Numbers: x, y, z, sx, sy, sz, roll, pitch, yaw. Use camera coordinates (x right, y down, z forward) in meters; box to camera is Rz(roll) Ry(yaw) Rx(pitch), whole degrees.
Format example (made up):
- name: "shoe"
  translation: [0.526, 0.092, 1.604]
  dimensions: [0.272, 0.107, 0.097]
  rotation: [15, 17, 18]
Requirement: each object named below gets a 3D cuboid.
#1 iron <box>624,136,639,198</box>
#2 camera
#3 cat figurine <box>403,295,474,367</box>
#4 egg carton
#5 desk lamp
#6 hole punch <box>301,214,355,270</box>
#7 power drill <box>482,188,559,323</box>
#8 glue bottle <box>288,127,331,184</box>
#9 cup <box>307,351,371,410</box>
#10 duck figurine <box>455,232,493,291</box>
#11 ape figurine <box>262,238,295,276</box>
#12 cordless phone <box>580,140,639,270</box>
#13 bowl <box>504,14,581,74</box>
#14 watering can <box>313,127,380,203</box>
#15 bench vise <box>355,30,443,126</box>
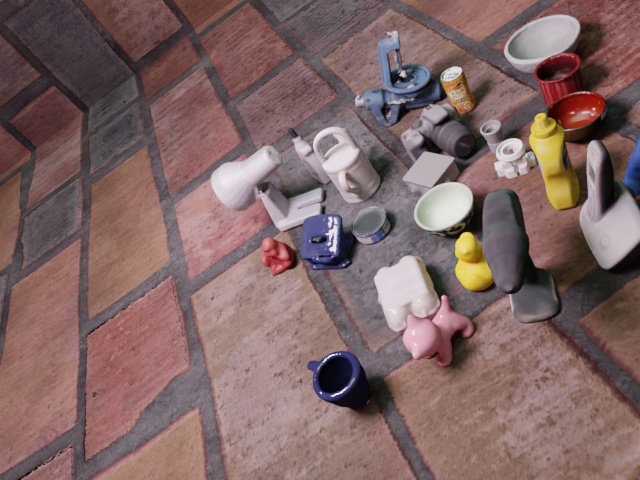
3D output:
- name: "iron"
  translation: [0.585, -0.192, 0.968]
  dimensions: [0.118, 0.142, 0.258]
  rotation: [4, 55, 40]
- name: "camera"
  translation: [0.270, -0.235, 1.284]
  dimensions: [0.143, 0.101, 0.136]
  rotation: [-37, 39, 1]
- name: "cat figurine"
  translation: [0.188, 0.152, 0.959]
  dimensions: [0.067, 0.118, 0.128]
  rotation: [20, 66, 47]
- name: "egg carton"
  translation: [0.161, 0.100, 1.068]
  dimensions: [0.107, 0.070, 0.150]
  rotation: [-29, 40, 12]
- name: "desk lamp"
  translation: [-0.127, -0.126, 1.395]
  dimensions: [0.202, 0.214, 0.118]
  rotation: [-19, 43, 22]
- name: "hole punch"
  translation: [0.012, 0.005, 1.259]
  dimensions: [0.108, 0.091, 0.101]
  rotation: [-5, 49, 34]
- name: "power drill"
  translation: [0.311, 0.037, 0.903]
  dimensions: [0.075, 0.209, 0.229]
  rotation: [-18, 43, 24]
- name: "glue bottle"
  translation: [-0.031, -0.217, 1.442]
  dimensions: [0.037, 0.174, 0.078]
  rotation: [-43, 39, -5]
- name: "cup"
  translation: [0.037, 0.251, 0.997]
  dimensions: [0.117, 0.095, 0.092]
  rotation: [11, 59, 43]
- name: "duck figurine"
  translation: [0.273, 0.033, 1.033]
  dimensions: [0.077, 0.086, 0.104]
  rotation: [-18, 43, 24]
- name: "ape figurine"
  translation: [-0.103, 0.030, 1.322]
  dimensions: [0.077, 0.092, 0.076]
  rotation: [13, 61, 44]
- name: "cordless phone"
  translation: [0.455, -0.055, 0.900]
  dimensions: [0.094, 0.186, 0.147]
  rotation: [-23, 41, 18]
- name: "bowl"
  translation: [0.514, -0.434, 1.311]
  dimensions: [0.167, 0.075, 0.167]
  rotation: [-21, 42, 20]
- name: "watering can"
  translation: [0.053, -0.189, 1.333]
  dimensions: [0.101, 0.195, 0.172]
  rotation: [-34, 39, 5]
- name: "bench vise"
  translation: [0.176, -0.393, 1.416]
  dimensions: [0.207, 0.220, 0.121]
  rotation: [-32, 39, 8]
